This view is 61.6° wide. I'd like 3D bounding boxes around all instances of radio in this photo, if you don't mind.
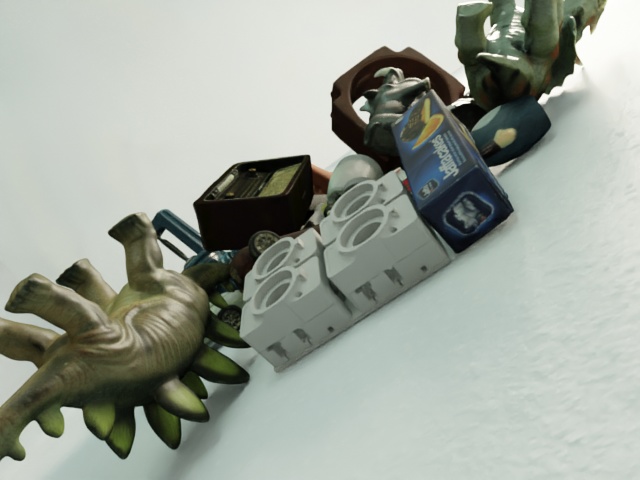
[{"bbox_3d":[-0.086,-0.060,0.771,0.131,0.073,0.230,-4,20,9],"label":"radio"}]

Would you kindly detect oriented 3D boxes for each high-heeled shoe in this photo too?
[{"bbox_3d":[0.161,-0.143,0.737,0.249,0.086,0.145,-24,18,-31],"label":"high-heeled shoe"}]

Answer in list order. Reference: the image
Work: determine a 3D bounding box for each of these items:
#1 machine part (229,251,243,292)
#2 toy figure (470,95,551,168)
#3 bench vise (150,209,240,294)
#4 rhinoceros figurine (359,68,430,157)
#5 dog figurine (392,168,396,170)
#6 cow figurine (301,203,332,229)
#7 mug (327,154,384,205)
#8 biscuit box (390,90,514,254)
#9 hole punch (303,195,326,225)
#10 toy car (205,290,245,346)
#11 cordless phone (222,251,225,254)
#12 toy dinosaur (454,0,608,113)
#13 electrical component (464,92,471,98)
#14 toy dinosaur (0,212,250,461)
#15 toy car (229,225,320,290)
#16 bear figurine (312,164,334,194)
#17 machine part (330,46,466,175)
[{"bbox_3d":[-0.158,0.054,1.064,0.079,0.079,0.243,-34,10,20],"label":"machine part"},{"bbox_3d":[0.174,-0.094,0.589,0.154,0.058,0.064,-36,-30,18],"label":"toy figure"},{"bbox_3d":[-0.189,0.022,0.870,0.223,0.241,0.129,-56,-8,19],"label":"bench vise"},{"bbox_3d":[0.113,-0.191,0.800,0.112,0.073,0.190,-6,42,23],"label":"rhinoceros figurine"},{"bbox_3d":[0.145,-0.175,1.048,0.172,0.121,0.190,68,-138,-57],"label":"dog figurine"},{"bbox_3d":[-0.002,-0.004,0.768,0.167,0.068,0.098,-33,9,26],"label":"cow figurine"},{"bbox_3d":[0.059,-0.073,0.830,0.107,0.110,0.080,-54,-19,-55],"label":"mug"},{"bbox_3d":[0.116,-0.073,0.505,0.063,0.059,0.203,-39,25,21],"label":"biscuit box"},{"bbox_3d":[-0.007,-0.026,0.913,0.116,0.092,0.142,-3,14,9],"label":"hole punch"},{"bbox_3d":[-0.182,0.145,0.754,0.202,0.056,0.073,-41,10,-26],"label":"toy car"},{"bbox_3d":[-0.258,0.115,1.142,0.184,0.088,0.146,-39,8,16],"label":"cordless phone"},{"bbox_3d":[0.241,-0.222,0.654,0.131,0.191,0.405,7,43,35],"label":"toy dinosaur"},{"bbox_3d":[0.294,-0.258,0.986,0.075,0.047,0.119,-38,11,-7],"label":"electrical component"},{"bbox_3d":[-0.162,0.082,0.527,0.105,0.198,0.471,-35,9,21],"label":"toy dinosaur"},{"bbox_3d":[-0.012,0.011,0.637,0.202,0.053,0.089,-16,-24,-33],"label":"toy car"},{"bbox_3d":[0.000,-0.099,1.065,0.196,0.132,0.120,-103,31,-72],"label":"bear figurine"},{"bbox_3d":[0.133,-0.223,0.928,0.201,0.201,0.087,-41,-17,-19],"label":"machine part"}]
